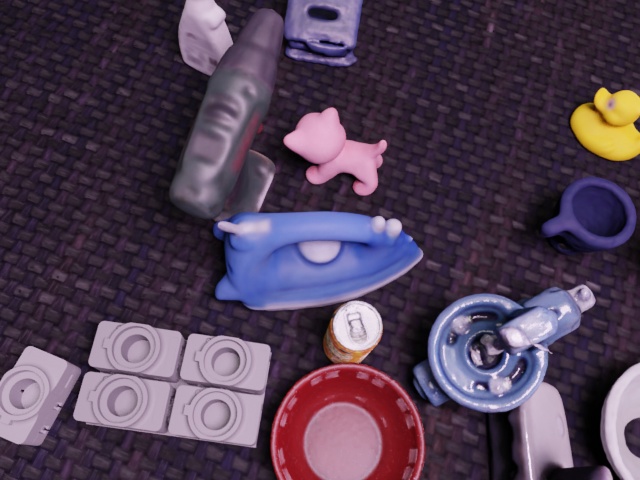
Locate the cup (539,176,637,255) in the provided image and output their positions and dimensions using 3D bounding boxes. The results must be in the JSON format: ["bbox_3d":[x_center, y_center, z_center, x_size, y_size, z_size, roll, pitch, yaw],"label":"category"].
[{"bbox_3d":[0.312,-0.015,0.709,0.118,0.095,0.091,-18,71,-11],"label":"cup"}]

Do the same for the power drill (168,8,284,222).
[{"bbox_3d":[-0.095,-0.113,0.650,0.075,0.208,0.230,18,68,3],"label":"power drill"}]

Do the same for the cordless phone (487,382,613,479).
[{"bbox_3d":[0.240,0.210,0.565,0.094,0.185,0.147,-1,68,-5],"label":"cordless phone"}]

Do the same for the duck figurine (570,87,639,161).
[{"bbox_3d":[0.406,-0.164,0.781,0.104,0.086,0.078,43,71,12],"label":"duck figurine"}]

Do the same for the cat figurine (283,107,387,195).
[{"bbox_3d":[0.021,-0.117,0.711,0.128,0.118,0.067,10,68,-1],"label":"cat figurine"}]

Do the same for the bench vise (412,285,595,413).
[{"bbox_3d":[0.200,0.086,0.592,0.121,0.220,0.208,43,71,12],"label":"bench vise"}]

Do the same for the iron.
[{"bbox_3d":[0.006,0.002,0.650,0.258,0.141,0.118,-5,69,-7],"label":"iron"}]

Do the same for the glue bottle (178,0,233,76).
[{"bbox_3d":[-0.148,-0.278,0.730,0.078,0.173,0.037,28,69,7],"label":"glue bottle"}]

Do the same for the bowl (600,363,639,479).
[{"bbox_3d":[0.380,0.219,0.634,0.167,0.075,0.167,2,68,-4],"label":"bowl"}]

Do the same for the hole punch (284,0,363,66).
[{"bbox_3d":[0.006,-0.309,0.800,0.108,0.091,0.101,8,68,-2],"label":"hole punch"}]
